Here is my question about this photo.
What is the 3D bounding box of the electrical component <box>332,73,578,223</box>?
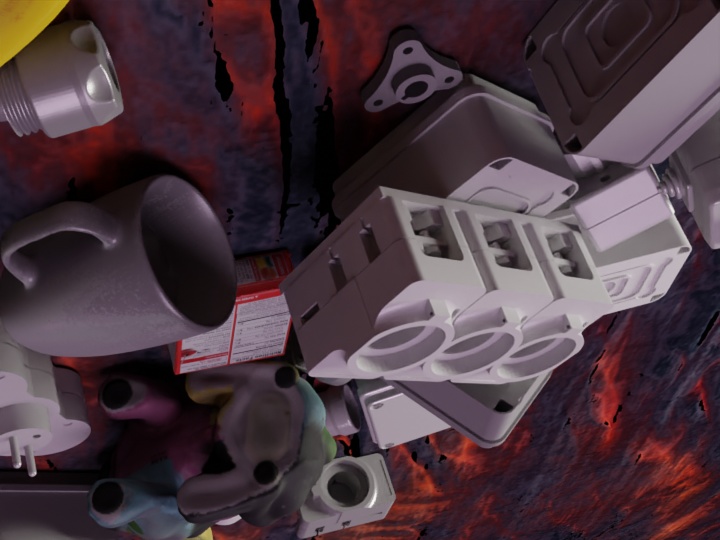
[{"bbox_3d":[0.049,-0.045,0.581,0.078,0.057,0.113,13,138,-45],"label":"electrical component"}]

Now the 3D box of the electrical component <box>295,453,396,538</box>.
[{"bbox_3d":[-0.018,0.209,1.001,0.089,0.050,0.055,-10,151,-17],"label":"electrical component"}]

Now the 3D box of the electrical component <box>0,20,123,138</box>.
[{"bbox_3d":[-0.130,-0.074,0.433,0.062,0.043,0.043,-17,152,-3],"label":"electrical component"}]

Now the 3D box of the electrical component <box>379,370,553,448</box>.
[{"bbox_3d":[0.062,0.050,0.684,0.078,0.113,0.057,-48,162,-28],"label":"electrical component"}]

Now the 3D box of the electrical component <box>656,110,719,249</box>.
[{"bbox_3d":[0.202,-0.052,0.551,0.096,0.061,0.061,-22,153,9],"label":"electrical component"}]

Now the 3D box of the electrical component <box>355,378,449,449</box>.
[{"bbox_3d":[0.051,0.078,0.803,0.109,0.056,0.108,-18,152,-2],"label":"electrical component"}]

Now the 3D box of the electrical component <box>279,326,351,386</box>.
[{"bbox_3d":[-0.028,0.055,0.733,0.040,0.040,0.046,-35,142,28],"label":"electrical component"}]

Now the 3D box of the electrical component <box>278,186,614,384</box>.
[{"bbox_3d":[0.048,0.017,0.561,0.150,0.061,0.089,7,142,-40],"label":"electrical component"}]

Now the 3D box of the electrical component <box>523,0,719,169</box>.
[{"bbox_3d":[0.139,-0.109,0.501,0.057,0.078,0.113,4,145,-33],"label":"electrical component"}]

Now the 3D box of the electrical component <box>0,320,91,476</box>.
[{"bbox_3d":[-0.205,0.087,0.641,0.052,0.073,0.138,-20,152,2],"label":"electrical component"}]

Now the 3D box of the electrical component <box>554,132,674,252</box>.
[{"bbox_3d":[0.132,-0.064,0.600,0.047,0.065,0.076,-28,122,17],"label":"electrical component"}]

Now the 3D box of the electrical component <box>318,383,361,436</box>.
[{"bbox_3d":[-0.028,0.113,0.837,0.046,0.040,0.040,-18,153,11],"label":"electrical component"}]

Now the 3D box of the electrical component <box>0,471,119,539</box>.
[{"bbox_3d":[-0.253,0.195,0.824,0.113,0.057,0.078,12,139,-45],"label":"electrical component"}]

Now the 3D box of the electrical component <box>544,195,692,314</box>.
[{"bbox_3d":[0.148,-0.009,0.707,0.113,0.057,0.078,-14,152,-10],"label":"electrical component"}]

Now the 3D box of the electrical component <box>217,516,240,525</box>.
[{"bbox_3d":[-0.088,0.179,0.911,0.079,0.044,0.077,-2,148,-31],"label":"electrical component"}]
